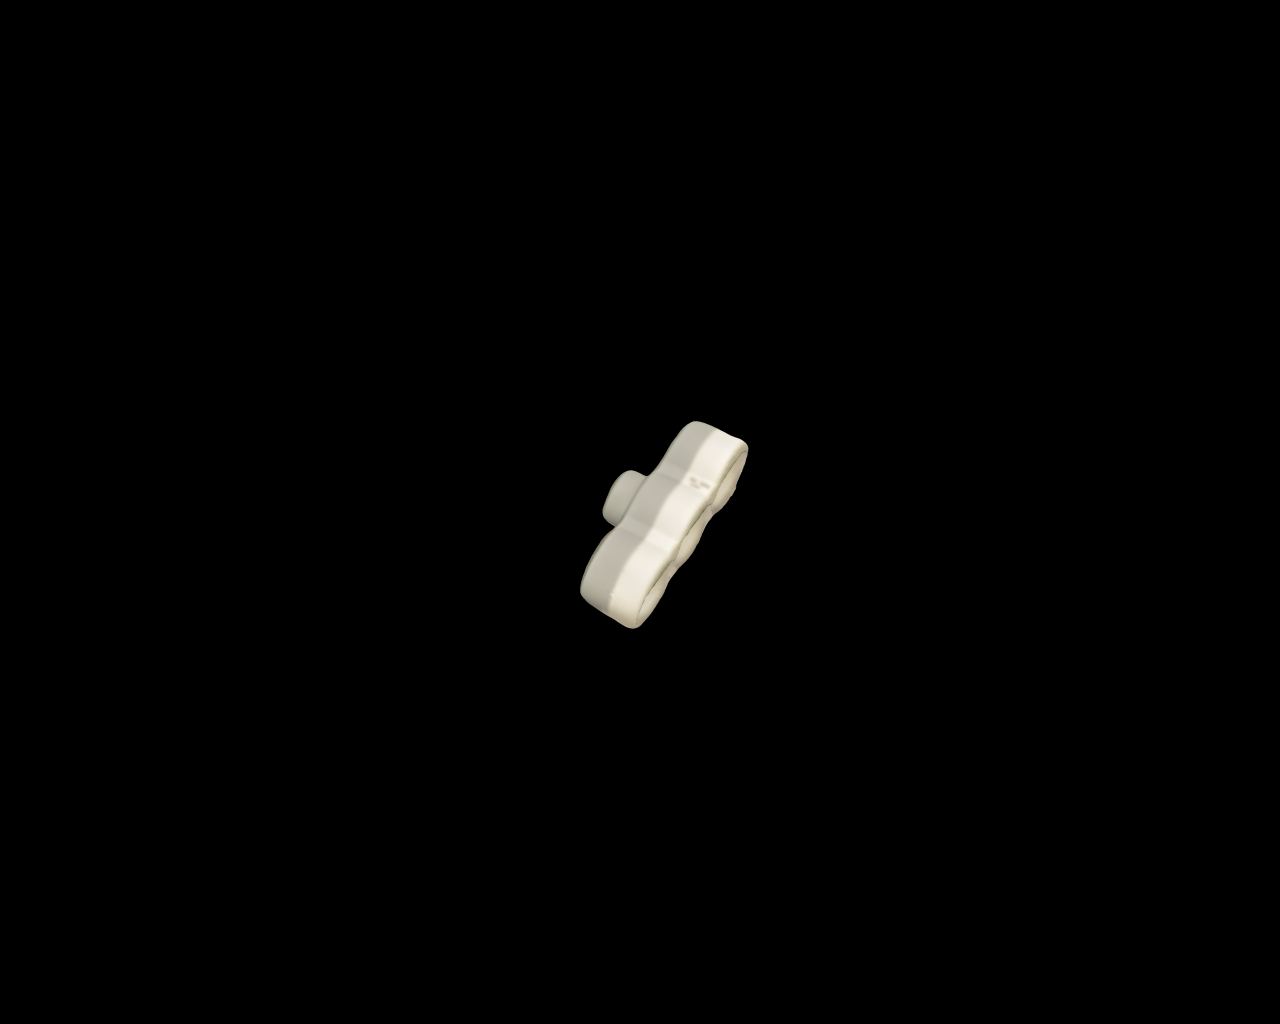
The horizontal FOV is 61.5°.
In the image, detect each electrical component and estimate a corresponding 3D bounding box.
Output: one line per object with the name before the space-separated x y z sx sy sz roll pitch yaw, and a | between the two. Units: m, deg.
electrical component | 0.001 -0.003 0.650 0.074 0.138 0.052 29 -24 14
